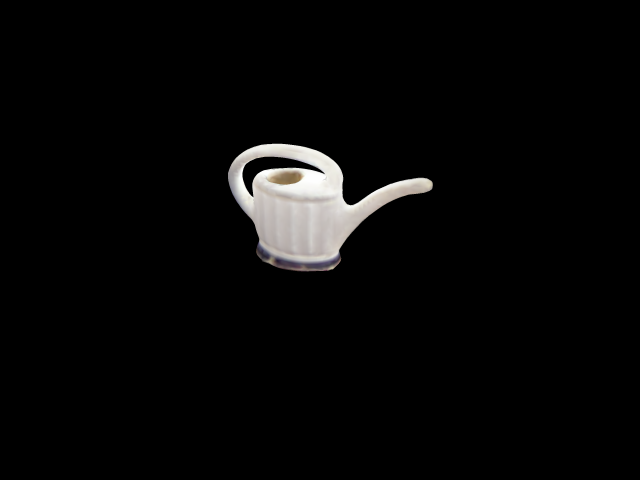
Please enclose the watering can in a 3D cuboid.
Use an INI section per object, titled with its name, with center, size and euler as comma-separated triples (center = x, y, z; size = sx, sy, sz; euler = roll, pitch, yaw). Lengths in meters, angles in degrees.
[watering can]
center = 0.003, -0.043, 0.850
size = 0.348, 0.219, 0.106
euler = 13, 35, 19
